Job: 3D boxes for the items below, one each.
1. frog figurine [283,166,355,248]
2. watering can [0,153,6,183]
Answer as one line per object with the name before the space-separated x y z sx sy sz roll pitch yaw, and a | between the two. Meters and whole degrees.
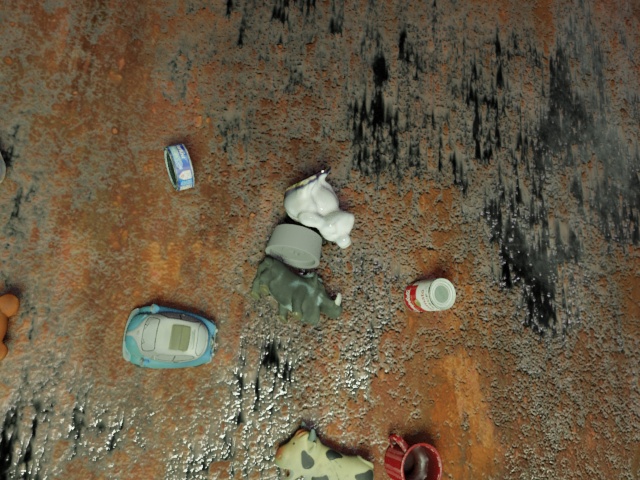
frog figurine | 0.003 -0.052 1.040 0.122 0.159 0.139 -24 7 16
watering can | -0.604 -0.181 0.764 0.104 0.347 0.224 -35 3 -7
